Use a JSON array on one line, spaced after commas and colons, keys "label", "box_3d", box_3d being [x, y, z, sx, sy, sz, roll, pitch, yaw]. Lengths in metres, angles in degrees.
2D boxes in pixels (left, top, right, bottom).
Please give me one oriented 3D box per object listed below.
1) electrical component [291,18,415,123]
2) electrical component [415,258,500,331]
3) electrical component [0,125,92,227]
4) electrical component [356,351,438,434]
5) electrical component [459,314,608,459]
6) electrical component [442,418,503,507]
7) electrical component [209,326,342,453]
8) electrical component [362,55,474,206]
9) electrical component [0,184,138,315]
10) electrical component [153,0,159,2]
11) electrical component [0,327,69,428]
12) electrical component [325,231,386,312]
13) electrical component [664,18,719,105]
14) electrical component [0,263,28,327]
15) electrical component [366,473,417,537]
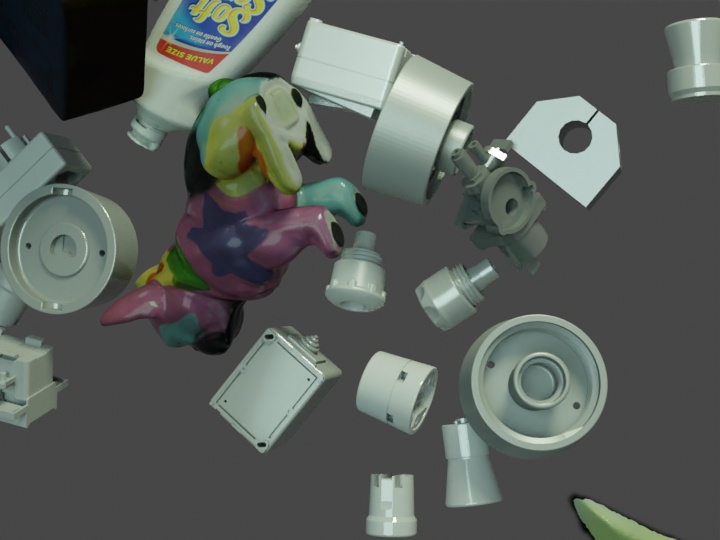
[{"label": "electrical component", "box_3d": [-0.010, -0.155, 0.848, 0.096, 0.062, 0.061, 18, 94, 15]}, {"label": "electrical component", "box_3d": [0.078, 0.015, 0.830, 0.062, 0.043, 0.043, -35, 80, 11]}, {"label": "electrical component", "box_3d": [-0.293, -0.091, 0.935, 0.083, 0.047, 0.075, -41, 80, 12]}, {"label": "electrical component", "box_3d": [0.028, 0.094, 0.838, 0.047, 0.055, 0.055, 19, 94, 19]}, {"label": "electrical component", "box_3d": [0.129, 0.084, 0.789, 0.108, 0.060, 0.108, 0, 79, 0]}, {"label": "electrical component", "box_3d": [0.084, 0.147, 0.828, 0.044, 0.044, 0.065, -9, 82, 16]}, {"label": "electrical component", "box_3d": [-0.061, 0.089, 0.859, 0.062, 0.061, 0.096, 41, 99, 13]}, {"label": "electrical component", "box_3d": [0.051, -0.100, 0.809, 0.060, 0.108, 0.108, 23, 95, 9]}, {"label": "electrical component", "box_3d": [-0.241, -0.017, 0.912, 0.108, 0.060, 0.108, 0, 89, 16]}, {"label": "electrical component", "box_3d": [-0.189, -0.312, 0.887, 0.062, 0.089, 0.150, -24, 83, 14]}, {"label": "electrical component", "box_3d": [-0.325, 0.084, 0.922, 0.121, 0.079, 0.063, 12, 109, 16]}, {"label": "electrical component", "box_3d": [0.000, 0.000, 0.854, 0.048, 0.048, 0.062, 4, 69, 16]}, {"label": "electrical component", "box_3d": [0.246, -0.151, 0.784, 0.045, 0.045, 0.055, -3, 88, 16]}, {"label": "electrical component", "box_3d": [-0.306, 0.022, 0.942, 0.040, 0.040, 0.046, 35, 103, 14]}, {"label": "electrical component", "box_3d": [0.025, 0.184, 0.845, 0.040, 0.040, 0.046, -1, 83, 16]}]
